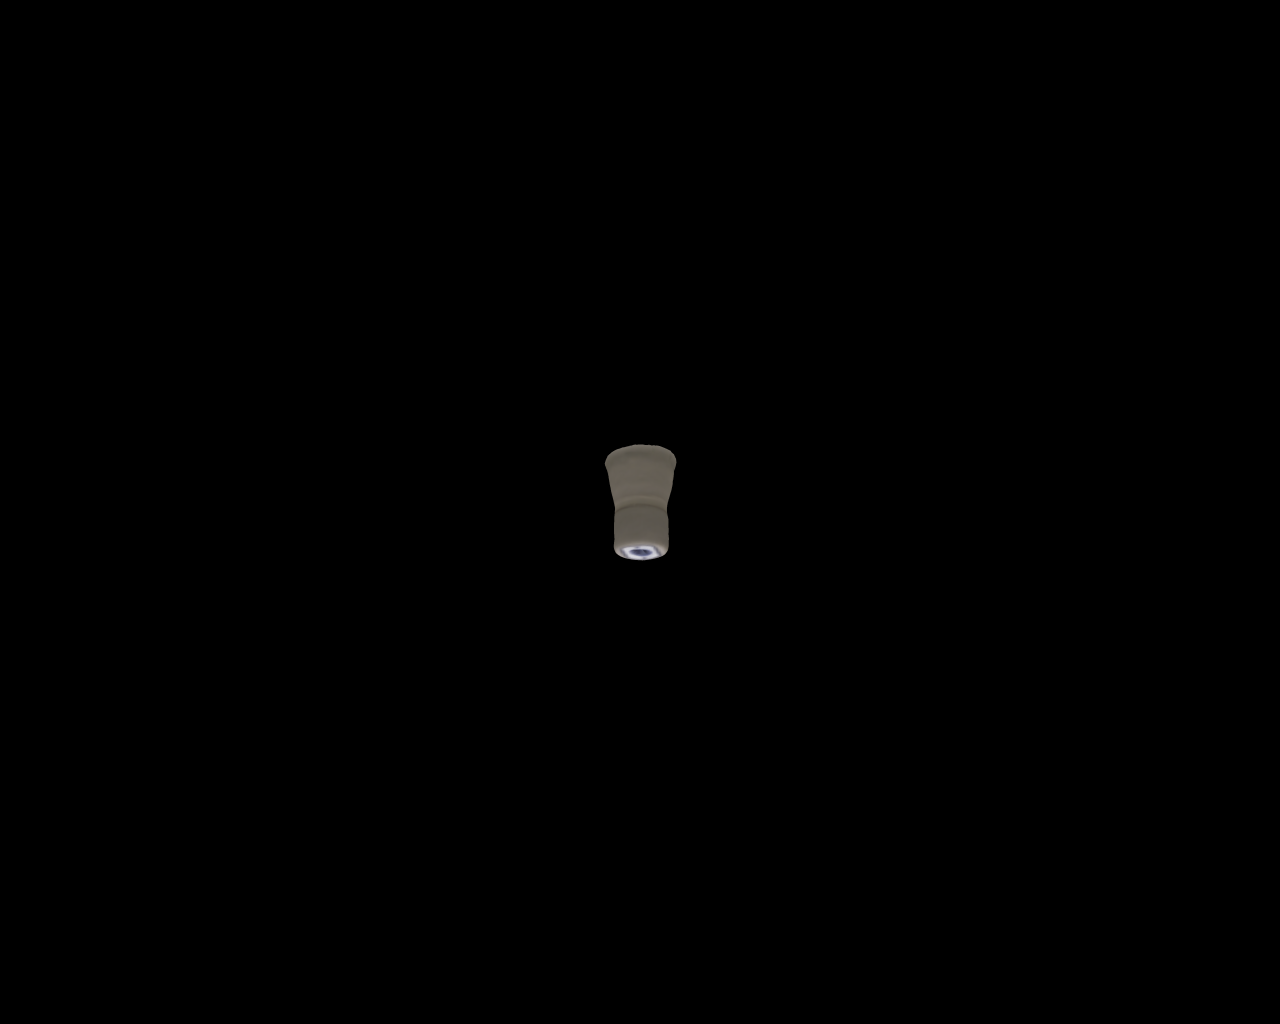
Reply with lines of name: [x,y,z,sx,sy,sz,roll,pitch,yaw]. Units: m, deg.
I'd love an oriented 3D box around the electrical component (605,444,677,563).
electrical component: [0.001,-0.003,0.650,0.044,0.065,0.044,0,-22,0]
